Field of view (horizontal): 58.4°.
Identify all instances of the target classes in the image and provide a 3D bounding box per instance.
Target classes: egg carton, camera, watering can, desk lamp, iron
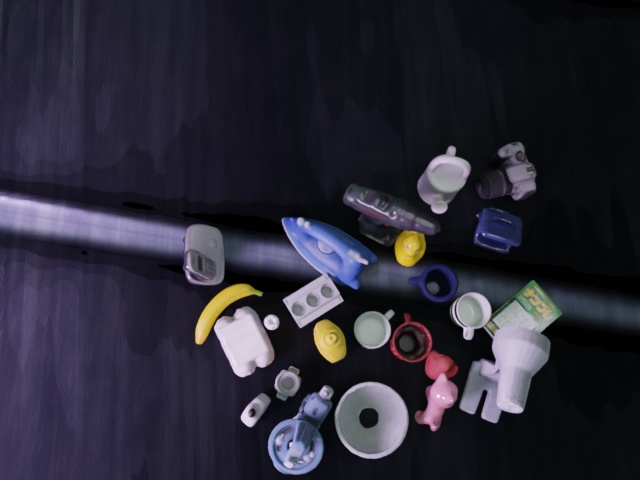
[{"bbox_3d":[-0.176,0.238,1.347,0.107,0.069,0.150,-27,79,-8],"label":"egg carton"},{"bbox_3d":[0.467,-0.168,1.458,0.137,0.101,0.143,-15,78,-6],"label":"camera"},{"bbox_3d":[0.307,-0.150,1.398,0.101,0.194,0.173,-6,77,-4],"label":"watering can"},{"bbox_3d":[0.417,0.306,1.285,0.118,0.213,0.203,20,77,3],"label":"desk lamp"},{"bbox_3d":[0.013,0.005,1.375,0.258,0.141,0.119,33,77,5],"label":"iron"}]

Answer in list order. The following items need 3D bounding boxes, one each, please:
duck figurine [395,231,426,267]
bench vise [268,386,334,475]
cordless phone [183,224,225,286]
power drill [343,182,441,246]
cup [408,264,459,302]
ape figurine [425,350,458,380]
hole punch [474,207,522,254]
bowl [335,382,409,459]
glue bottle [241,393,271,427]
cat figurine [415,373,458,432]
[{"bbox_3d":[0.228,0.009,1.412,0.077,0.086,0.104,18,76,2],"label":"duck figurine"},{"bbox_3d":[-0.043,0.410,1.235,0.121,0.220,0.207,13,76,1],"label":"bench vise"},{"bbox_3d":[-0.279,0.026,1.333,0.094,0.185,0.147,-6,77,-4],"label":"cordless phone"},{"bbox_3d":[0.161,-0.053,1.361,0.229,0.208,0.076,26,77,4],"label":"power drill"},{"bbox_3d":[0.266,0.109,1.386,0.117,0.095,0.092,4,76,-2],"label":"cup"},{"bbox_3d":[0.286,0.293,1.344,0.076,0.092,0.078,-32,80,-9],"label":"ape figurine"},{"bbox_3d":[0.446,-0.030,1.429,0.108,0.091,0.101,17,76,2],"label":"hole punch"},{"bbox_3d":[0.115,0.411,1.317,0.167,0.075,0.167,1,77,-2],"label":"bowl"},{"bbox_3d":[-0.144,0.377,1.262,0.037,0.173,0.078,36,78,6],"label":"glue bottle"},{"bbox_3d":[0.274,0.373,1.311,0.067,0.118,0.128,22,77,3],"label":"cat figurine"}]
